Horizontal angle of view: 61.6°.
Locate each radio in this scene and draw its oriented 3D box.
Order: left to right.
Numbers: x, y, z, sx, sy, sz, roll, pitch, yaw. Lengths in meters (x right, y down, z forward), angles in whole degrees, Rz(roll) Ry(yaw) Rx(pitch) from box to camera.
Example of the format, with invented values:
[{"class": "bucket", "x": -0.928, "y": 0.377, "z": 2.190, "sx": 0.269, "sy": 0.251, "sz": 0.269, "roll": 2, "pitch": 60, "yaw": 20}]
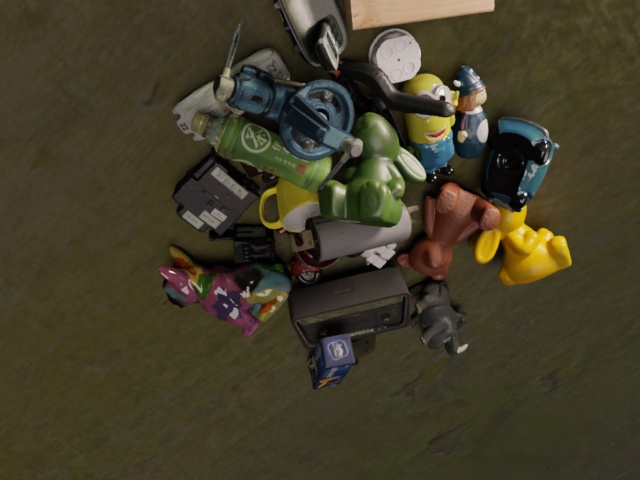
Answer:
[{"class": "radio", "x": 0.060, "y": 0.137, "z": 1.058, "sx": 0.230, "sy": 0.073, "sz": 0.131, "roll": -12, "pitch": 138, "yaw": 2}]

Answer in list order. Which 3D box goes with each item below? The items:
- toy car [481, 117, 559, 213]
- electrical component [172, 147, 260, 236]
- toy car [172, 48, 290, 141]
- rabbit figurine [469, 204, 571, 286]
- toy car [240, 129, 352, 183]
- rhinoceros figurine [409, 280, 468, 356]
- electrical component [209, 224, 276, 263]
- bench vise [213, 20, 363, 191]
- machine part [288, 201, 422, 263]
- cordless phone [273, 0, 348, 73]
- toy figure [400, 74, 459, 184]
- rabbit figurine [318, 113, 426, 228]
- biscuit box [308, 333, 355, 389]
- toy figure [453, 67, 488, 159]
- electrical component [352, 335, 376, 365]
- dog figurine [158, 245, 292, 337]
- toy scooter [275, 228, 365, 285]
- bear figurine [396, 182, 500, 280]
[{"class": "toy car", "x": 0.354, "y": -0.134, "z": 0.935, "sx": 0.103, "sy": 0.109, "sz": 0.161, "roll": -19, "pitch": 125, "yaw": -37}, {"class": "electrical component", "x": -0.189, "y": -0.077, "z": 0.941, "sx": 0.134, "sy": 0.058, "sz": 0.114, "roll": -40, "pitch": 113, "yaw": 16}, {"class": "toy car", "x": -0.143, "y": -0.231, "z": 0.859, "sx": 0.202, "sy": 0.056, "sz": 0.073, "roll": -30, "pitch": 118, "yaw": 10}, {"class": "rabbit figurine", "x": 0.364, "y": -0.010, "z": 1.018, "sx": 0.162, "sy": 0.122, "sz": 0.173, "roll": -22, "pitch": 105, "yaw": 18}, {"class": "toy car", "x": -0.043, "y": -0.174, "z": 0.903, "sx": 0.202, "sy": 0.053, "sz": 0.089, "roll": -31, "pitch": 112, "yaw": 7}, {"class": "rhinoceros figurine", "x": 0.247, "y": 0.164, "z": 1.115, "sx": 0.112, "sy": 0.073, "sz": 0.190, "roll": -24, "pitch": 117, "yaw": -4}, {"class": "electrical component", "x": -0.141, "y": 0.005, "z": 0.982, "sx": 0.119, "sy": 0.075, "sz": 0.047, "roll": -5, "pitch": 118, "yaw": -8}, {"class": "bench vise", "x": -0.028, "y": -0.176, "z": 0.751, "sx": 0.223, "sy": 0.241, "sz": 0.128, "roll": 22, "pitch": 107, "yaw": -40}, {"class": "machine part", "x": 0.065, "y": -0.017, "z": 0.914, "sx": 0.243, "sy": 0.079, "sz": 0.079, "roll": -14, "pitch": 121, "yaw": -18}, {"class": "cordless phone", "x": -0.015, "y": -0.310, "z": 0.755, "sx": 0.089, "sy": 0.184, "sz": 0.146, "roll": -21, "pitch": 120, "yaw": 12}, {"class": "toy figure", "x": 0.179, "y": -0.187, "z": 0.902, "sx": 0.082, "sy": 0.089, "sz": 0.179, "roll": -39, "pitch": 133, "yaw": -24}, {"class": "rabbit figurine", "x": 0.095, "y": -0.108, "z": 0.834, "sx": 0.159, "sy": 0.121, "sz": 0.170, "roll": 8, "pitch": 87, "yaw": -41}, {"class": "biscuit box", "x": 0.020, "y": 0.248, "z": 1.081, "sx": 0.063, "sy": 0.059, "sz": 0.202, "roll": -7, "pitch": 154, "yaw": -11}, {"class": "toy figure", "x": 0.254, "y": -0.214, "z": 0.906, "sx": 0.058, "sy": 0.064, "sz": 0.154, "roll": -1, "pitch": 125, "yaw": 12}, {"class": "electrical component", "x": 0.076, "y": 0.215, "z": 1.141, "sx": 0.078, "sy": 0.045, "sz": 0.102, "roll": -23, "pitch": 126, "yaw": -25}, {"class": "dog figurine", "x": -0.184, "y": 0.075, "z": 0.997, "sx": 0.219, "sy": 0.108, "sz": 0.191, "roll": 34, "pitch": 119, "yaw": -18}, {"class": "toy scooter", "x": -0.002, "y": -0.003, "z": 0.993, "sx": 0.184, "sy": 0.075, "sz": 0.135, "roll": -36, "pitch": 115, "yaw": 19}, {"class": "bear figurine", "x": 0.225, "y": -0.004, "z": 0.985, "sx": 0.120, "sy": 0.132, "sz": 0.195, "roll": 25, "pitch": 109, "yaw": -3}]
